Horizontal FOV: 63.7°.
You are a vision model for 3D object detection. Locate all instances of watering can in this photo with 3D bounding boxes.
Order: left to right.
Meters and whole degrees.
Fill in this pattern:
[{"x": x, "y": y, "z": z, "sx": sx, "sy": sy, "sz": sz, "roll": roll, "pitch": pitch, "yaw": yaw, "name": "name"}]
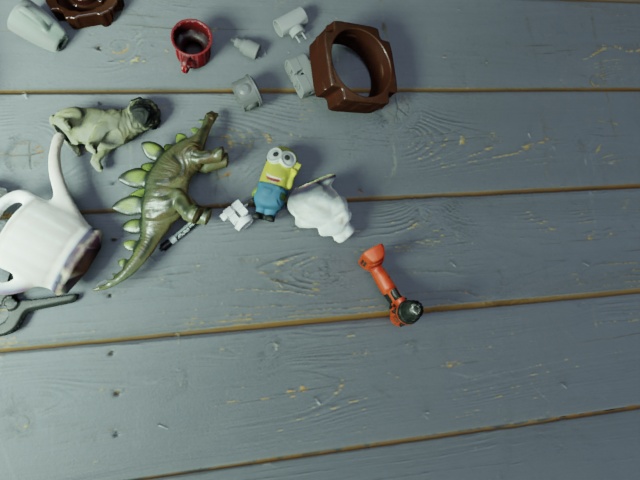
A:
[{"x": -0.553, "y": -0.036, "z": 1.059, "sx": 0.223, "sy": 0.351, "sz": 0.103, "roll": 29, "pitch": -14, "yaw": -9, "name": "watering can"}]

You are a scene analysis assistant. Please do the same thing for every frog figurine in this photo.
[{"x": 0.004, "y": -0.060, "z": 1.185, "sx": 0.136, "sy": 0.159, "sz": 0.124, "roll": -21, "pitch": 5, "yaw": 20, "name": "frog figurine"}]
